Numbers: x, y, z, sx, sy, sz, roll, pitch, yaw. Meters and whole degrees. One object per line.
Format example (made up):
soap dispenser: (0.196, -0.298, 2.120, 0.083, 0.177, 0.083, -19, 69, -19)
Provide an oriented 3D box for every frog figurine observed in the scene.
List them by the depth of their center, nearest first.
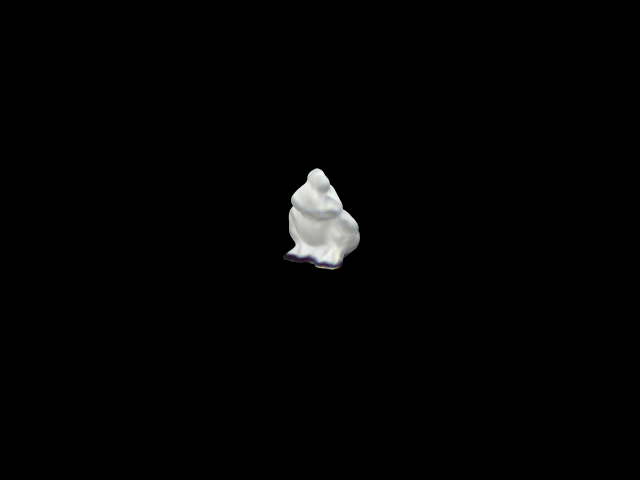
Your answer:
frog figurine: (0.003, -0.043, 0.850, 0.123, 0.157, 0.138, -11, 20, -33)
